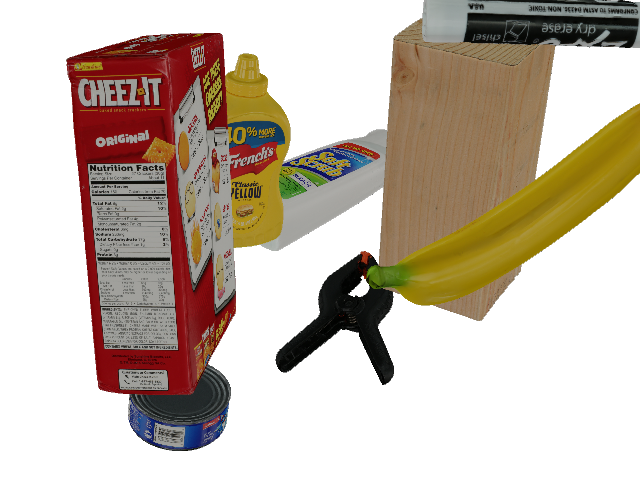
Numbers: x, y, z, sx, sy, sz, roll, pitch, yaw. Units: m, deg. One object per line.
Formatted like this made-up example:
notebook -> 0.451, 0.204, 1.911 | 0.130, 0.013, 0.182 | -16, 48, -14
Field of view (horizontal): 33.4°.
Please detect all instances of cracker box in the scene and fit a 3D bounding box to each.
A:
cracker box -> -0.107, -0.025, 0.717 | 0.072, 0.214, 0.164 | -1, 15, 6

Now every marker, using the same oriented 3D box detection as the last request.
marker -> 0.100, -0.083, 0.405 | 0.121, 0.020, 0.020 | 2, 0, 1

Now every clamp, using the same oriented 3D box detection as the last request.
clamp -> 0.039, 0.082, 1.105 | 0.120, 0.171, 0.039 | 16, -39, 18

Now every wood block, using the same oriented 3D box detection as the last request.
wood block -> 0.106, -0.058, 0.791 | 0.091, 0.206, 0.090 | 19, 36, 25

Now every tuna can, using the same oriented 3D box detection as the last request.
tuna can -> -0.120, 0.139, 0.905 | 0.086, 0.034, 0.086 | 7, 30, -4

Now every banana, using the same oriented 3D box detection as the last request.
banana -> 0.118, -0.015, 0.592 | 0.198, 0.037, 0.069 | -33, -14, -1

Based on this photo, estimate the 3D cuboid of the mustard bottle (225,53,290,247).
mustard bottle -> -0.078, -0.088, 1.040 | 0.096, 0.192, 0.058 | -4, 29, -21

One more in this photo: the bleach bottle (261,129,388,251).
bleach bottle -> 0.012, -0.077, 1.280 | 0.250, 0.068, 0.103 | -30, 45, -31
